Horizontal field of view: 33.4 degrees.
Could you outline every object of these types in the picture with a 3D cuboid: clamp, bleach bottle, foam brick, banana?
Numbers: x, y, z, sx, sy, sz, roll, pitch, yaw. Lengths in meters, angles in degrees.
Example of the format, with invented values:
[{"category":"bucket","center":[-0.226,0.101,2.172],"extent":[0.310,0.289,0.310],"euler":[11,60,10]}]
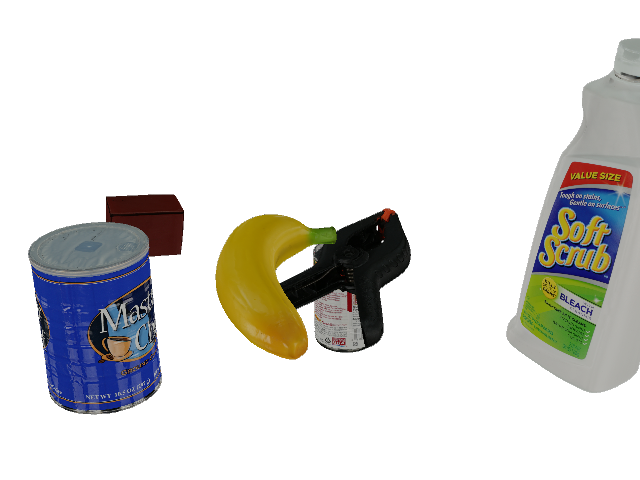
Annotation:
[{"category":"clamp","center":[0.032,0.030,0.884],"extent":[0.120,0.039,0.171],"euler":[20,45,32]},{"category":"bleach bottle","center":[0.196,-0.020,0.750],"extent":[0.067,0.251,0.103],"euler":[-19,37,-32]},{"category":"foam brick","center":[-0.189,-0.016,1.142],"extent":[0.078,0.051,0.053],"euler":[-3,24,-16]},{"category":"banana","center":[-0.032,0.019,0.670],"extent":[0.069,0.037,0.197],"euler":[-1,21,7]}]

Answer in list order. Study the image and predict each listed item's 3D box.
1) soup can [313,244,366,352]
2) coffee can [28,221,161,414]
[{"category":"soup can","center":[0.027,0.056,1.106],"extent":[0.068,0.102,0.068],"euler":[-1,28,0]},{"category":"coffee can","center":[-0.198,0.067,0.947],"extent":[0.103,0.140,0.103],"euler":[-1,24,0]}]
